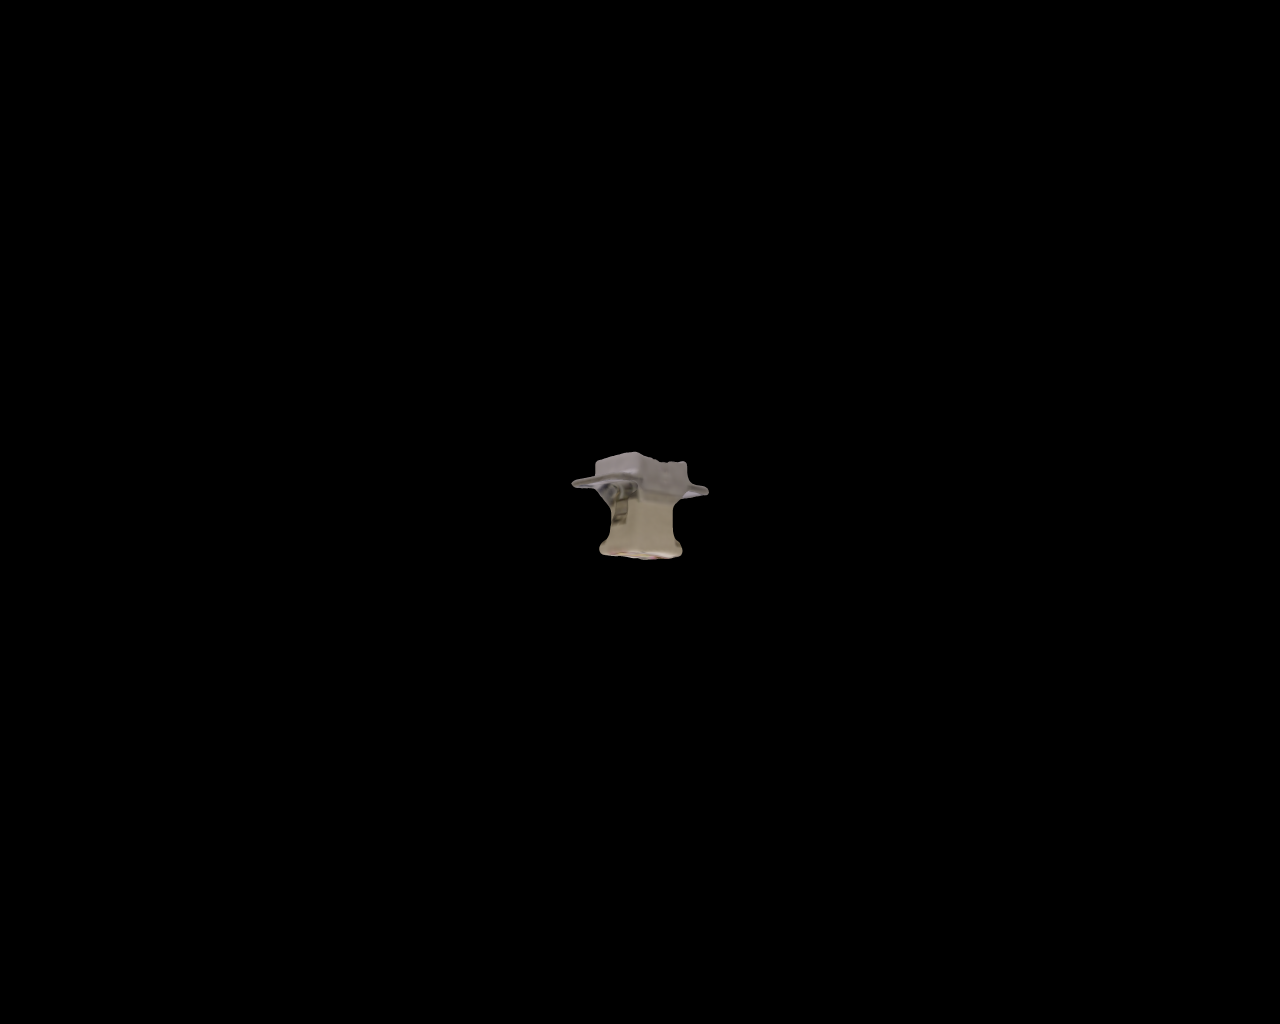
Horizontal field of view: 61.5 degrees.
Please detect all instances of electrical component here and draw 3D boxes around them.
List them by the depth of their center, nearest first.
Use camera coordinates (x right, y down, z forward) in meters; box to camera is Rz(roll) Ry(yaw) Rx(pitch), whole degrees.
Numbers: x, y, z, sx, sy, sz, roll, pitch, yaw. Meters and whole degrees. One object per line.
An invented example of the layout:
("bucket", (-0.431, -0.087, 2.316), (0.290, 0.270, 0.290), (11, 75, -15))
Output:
("electrical component", (0.001, -0.003, 0.650), (0.081, 0.063, 0.042), (8, -11, -43))
